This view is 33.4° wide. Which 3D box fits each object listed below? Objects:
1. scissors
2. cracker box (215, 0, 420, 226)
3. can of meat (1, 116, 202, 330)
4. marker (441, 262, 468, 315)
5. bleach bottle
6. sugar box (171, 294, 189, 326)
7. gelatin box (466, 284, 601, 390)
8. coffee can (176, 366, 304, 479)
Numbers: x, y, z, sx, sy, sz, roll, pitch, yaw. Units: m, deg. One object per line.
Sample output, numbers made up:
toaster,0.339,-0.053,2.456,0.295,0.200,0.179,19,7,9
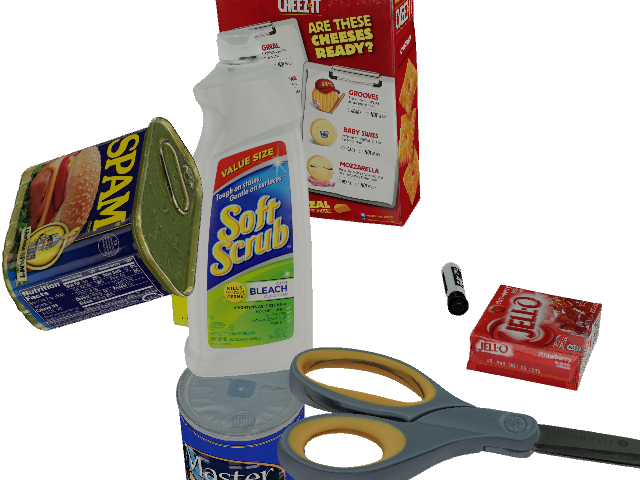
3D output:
scissors,0.069,0.092,0.455,0.202,0.016,0.096,16,34,23
cracker box,0.003,-0.127,0.967,0.164,0.214,0.072,6,29,20
can of meat,-0.114,-0.008,0.560,0.084,0.102,0.057,-17,-47,15
marker,0.126,0.045,1.004,0.020,0.020,0.121,0,14,4
bleach bottle,-0.059,-0.027,0.786,0.102,0.251,0.068,-5,20,-5
sugar box,-0.080,0.037,1.138,0.093,0.048,0.176,7,28,16
gelatin box,0.146,0.063,0.720,0.073,0.030,0.089,11,23,20
coffee can,-0.063,0.172,0.882,0.103,0.140,0.103,0,37,0
